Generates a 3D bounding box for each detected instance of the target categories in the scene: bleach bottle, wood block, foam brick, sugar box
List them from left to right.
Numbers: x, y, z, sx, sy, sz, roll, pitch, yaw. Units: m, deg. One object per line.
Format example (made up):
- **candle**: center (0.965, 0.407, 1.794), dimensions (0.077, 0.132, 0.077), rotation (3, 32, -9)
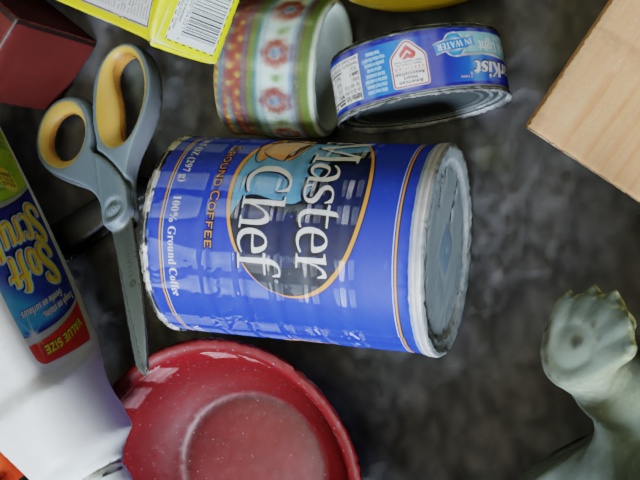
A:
- **foam brick**: center (-0.178, -0.112, 0.605), dimensions (0.053, 0.078, 0.051), rotation (40, 104, 17)
- **bleach bottle**: center (-0.163, 0.031, 0.558), dimensions (0.068, 0.102, 0.251), rotation (-37, 76, 17)
- **sugar box**: center (-0.100, -0.159, 0.556), dimensions (0.176, 0.048, 0.093), rotation (32, 102, 47)
- **wood block**: center (0.190, -0.110, 0.468), dimensions (0.091, 0.090, 0.206), rotation (36, 102, 14)

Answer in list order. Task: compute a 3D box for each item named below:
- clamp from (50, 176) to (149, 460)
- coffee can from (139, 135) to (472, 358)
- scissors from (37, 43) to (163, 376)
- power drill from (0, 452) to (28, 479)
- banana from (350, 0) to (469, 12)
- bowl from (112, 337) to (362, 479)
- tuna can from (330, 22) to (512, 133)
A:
- **clamp**: center (-0.186, 0.029, 0.632), dimensions (0.210, 0.036, 0.164), rotation (13, 93, 16)
- **coffee can**: center (-0.003, 0.001, 0.532), dimensions (0.140, 0.102, 0.103), rotation (4, 92, 20)
- **scissors**: center (-0.123, -0.016, 0.581), dimensions (0.096, 0.016, 0.202), rotation (-15, 62, 30)
- **power drill**: center (-0.232, 0.175, 0.633), dimensions (0.188, 0.057, 0.184), rotation (-20, 99, 20)
- **banana**: center (0.081, -0.156, 0.524), dimensions (0.198, 0.037, 0.069), rotation (-15, 118, 14)
- **bowl**: center (-0.046, 0.131, 0.574), dimensions (0.162, 0.055, 0.162), rotation (0, 91, 20)
- **tuna can**: center (0.048, -0.078, 0.521), dimensions (0.086, 0.086, 0.034), rotation (-10, 86, 19)
